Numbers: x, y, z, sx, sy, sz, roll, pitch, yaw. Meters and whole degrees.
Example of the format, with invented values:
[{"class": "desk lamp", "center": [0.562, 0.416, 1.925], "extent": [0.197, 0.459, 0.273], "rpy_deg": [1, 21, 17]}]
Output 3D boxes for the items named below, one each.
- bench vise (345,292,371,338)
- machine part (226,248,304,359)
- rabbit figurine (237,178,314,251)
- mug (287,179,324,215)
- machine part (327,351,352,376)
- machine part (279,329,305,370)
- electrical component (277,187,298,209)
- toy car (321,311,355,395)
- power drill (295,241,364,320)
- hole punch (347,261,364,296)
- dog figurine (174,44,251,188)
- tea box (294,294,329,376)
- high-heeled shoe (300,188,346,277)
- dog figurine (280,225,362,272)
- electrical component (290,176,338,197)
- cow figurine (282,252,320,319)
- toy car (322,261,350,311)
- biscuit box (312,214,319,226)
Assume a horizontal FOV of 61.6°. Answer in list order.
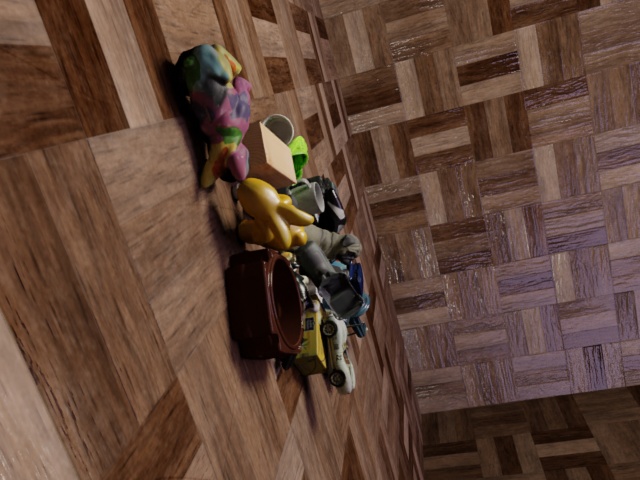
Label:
[{"class": "bench vise", "center": [0.107, 0.246, 1.766], "extent": [0.224, 0.129, 0.240], "rpy_deg": [-83, 153, -49]}, {"class": "machine part", "center": [-0.099, 0.125, 1.037], "extent": [0.201, 0.087, 0.201], "rpy_deg": [38, 42, -69]}, {"class": "rabbit figurine", "center": [-0.098, -0.045, 1.019], "extent": [0.163, 0.122, 0.173], "rpy_deg": [37, -14, 33]}, {"class": "mug", "center": [-0.054, -0.107, 1.404], "extent": [0.109, 0.107, 0.081], "rpy_deg": [60, 21, -45]}, {"class": "machine part", "center": [0.032, 0.294, 1.476], "extent": [0.079, 0.079, 0.243], "rpy_deg": [-78, 152, -62]}, {"class": "machine part", "center": [-0.059, 0.226, 1.177], "extent": [0.139, 0.039, 0.084], "rpy_deg": [-77, -175, -75]}, {"class": "electrical component", "center": [-0.092, -0.081, 1.289], "extent": [0.047, 0.075, 0.119], "rpy_deg": [47, 37, -68]}, {"class": "toy car", "center": [0.046, 0.269, 1.293], "extent": [0.073, 0.056, 0.201], "rpy_deg": [22, 59, -76]}, {"class": "power drill", "center": [0.035, 0.113, 1.249], "extent": [0.231, 0.086, 0.207], "rpy_deg": [57, 2, -16]}, {"class": "hole punch", "center": [0.100, 0.134, 1.641], "extent": [0.142, 0.092, 0.115], "rpy_deg": [-73, -172, -60]}, {"class": "dog figurine", "center": [-0.181, -0.204, 0.948], "extent": [0.191, 0.109, 0.219], "rpy_deg": [50, 33, -66]}, {"class": "tea box", "center": [-0.024, 0.230, 1.305], "extent": [0.098, 0.068, 0.170], "rpy_deg": [65, 19, -46]}, {"class": "high-heeled shoe", "center": [-0.006, -0.009, 1.454], "extent": [0.145, 0.086, 0.248], "rpy_deg": [-23, 118, -40]}, {"class": "dog figurine", "center": [-0.002, -0.006, 1.347], "extent": [0.172, 0.191, 0.121], "rpy_deg": [58, 23, -52]}, {"class": "electrical component", "center": [-0.019, -0.130, 1.518], "extent": [0.114, 0.134, 0.058], "rpy_deg": [37, 42, -68]}, {"class": "cow figurine", "center": [-0.065, 0.097, 1.220], "extent": [0.167, 0.068, 0.098], "rpy_deg": [65, 4, 21]}, {"class": "toy car", "center": [0.025, 0.143, 1.542], "extent": [0.102, 0.109, 0.161], "rpy_deg": [99, -5, -65]}, {"class": "biscuit box", "center": [-0.028, -0.040, 1.560], "extent": [0.202, 0.063, 0.059], "rpy_deg": [55, 25, -61]}]
